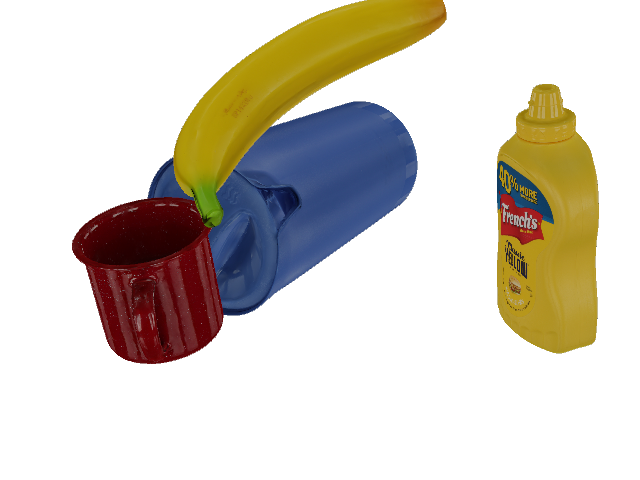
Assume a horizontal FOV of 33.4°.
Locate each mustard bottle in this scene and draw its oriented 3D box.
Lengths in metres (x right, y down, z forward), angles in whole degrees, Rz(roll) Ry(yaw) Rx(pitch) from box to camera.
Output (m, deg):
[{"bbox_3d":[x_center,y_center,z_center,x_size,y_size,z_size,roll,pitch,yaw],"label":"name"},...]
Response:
[{"bbox_3d":[0.163,-0.020,0.774,0.058,0.192,0.096,-13,28,-14],"label":"mustard bottle"}]

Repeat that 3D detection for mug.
[{"bbox_3d":[-0.109,0.034,0.703,0.093,0.081,0.117,-10,30,-3],"label":"mug"}]

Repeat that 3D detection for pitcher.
[{"bbox_3d":[-0.028,-0.038,0.914,0.149,0.145,0.242,27,33,26],"label":"pitcher"}]

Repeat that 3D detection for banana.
[{"bbox_3d":[-0.015,-0.080,0.570,0.070,0.197,0.037,33,-27,23],"label":"banana"}]
